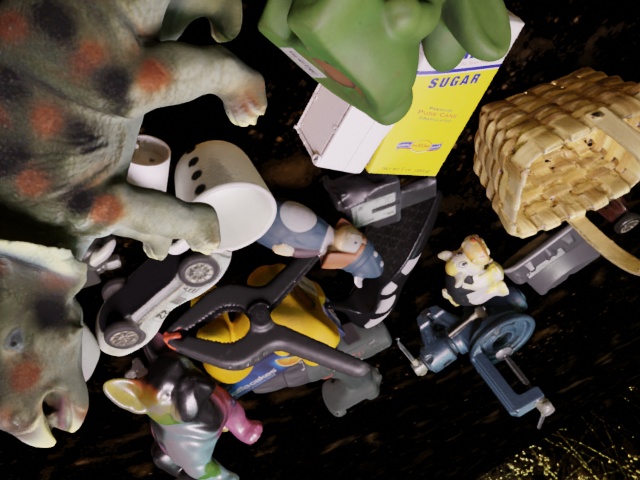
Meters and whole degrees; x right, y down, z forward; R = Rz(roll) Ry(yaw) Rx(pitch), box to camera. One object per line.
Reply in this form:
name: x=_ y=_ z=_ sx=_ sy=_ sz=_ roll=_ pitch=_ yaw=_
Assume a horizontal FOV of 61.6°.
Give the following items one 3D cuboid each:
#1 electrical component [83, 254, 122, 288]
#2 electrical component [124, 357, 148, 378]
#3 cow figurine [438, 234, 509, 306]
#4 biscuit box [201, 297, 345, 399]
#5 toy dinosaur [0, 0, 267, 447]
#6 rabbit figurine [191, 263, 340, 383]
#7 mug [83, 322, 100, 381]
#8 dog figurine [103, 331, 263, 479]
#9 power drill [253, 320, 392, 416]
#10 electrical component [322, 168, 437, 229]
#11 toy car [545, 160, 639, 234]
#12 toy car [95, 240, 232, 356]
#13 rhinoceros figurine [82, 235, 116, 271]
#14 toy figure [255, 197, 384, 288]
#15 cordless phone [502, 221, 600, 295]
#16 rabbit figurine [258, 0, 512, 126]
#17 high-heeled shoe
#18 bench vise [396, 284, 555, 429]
electrical component: x=-0.248 y=0.023 z=0.530 sx=0.094 sy=0.021 sz=0.063 roll=-16 pitch=142 yaw=-12
electrical component: x=-0.220 y=0.187 z=0.731 sx=0.078 sy=0.045 sz=0.102 roll=-50 pitch=149 yaw=-14
cow figurine: x=0.219 y=0.049 z=0.806 sx=0.098 sy=0.068 sz=0.167 roll=-27 pitch=146 yaw=14
biscuit box: x=-0.068 y=0.151 z=0.761 sx=0.203 sy=0.059 sz=0.062 roll=-31 pitch=143 yaw=7
toy dinosaur: x=-0.148 y=-0.084 z=0.342 sx=0.192 sy=0.131 sz=0.404 roll=6 pitch=104 yaw=-42
rabbit figurine: x=-0.085 y=0.116 z=0.659 sx=0.173 sy=0.122 sz=0.162 roll=-42 pitch=136 yaw=20
mug: x=-0.280 y=0.105 z=0.528 sx=0.110 sy=0.081 sz=0.107 roll=-12 pitch=139 yaw=17
dog figurine: x=-0.179 y=0.205 z=0.658 sx=0.192 sy=0.108 sz=0.219 roll=-4 pitch=131 yaw=40
power drill: x=0.013 y=0.215 z=0.883 sx=0.232 sy=0.086 sz=0.207 roll=-28 pitch=136 yaw=-2
electrical component: x=0.067 y=-0.054 z=0.604 sx=0.119 sy=0.048 sz=0.074 roll=-23 pitch=144 yaw=-5
toy car: x=0.379 y=-0.068 z=0.742 sx=0.202 sy=0.089 sz=0.053 roll=20 pitch=124 yaw=-43
toy car: x=-0.165 y=0.045 z=0.563 sx=0.202 sy=0.074 sz=0.056 roll=-39 pitch=138 yaw=17
rhinoceros figurine: x=-0.245 y=-0.033 z=0.431 sx=0.112 sy=0.073 sz=0.190 roll=-37 pitch=142 yaw=-4
toy figure: x=-0.002 y=0.000 z=0.565 sx=0.154 sy=0.064 sz=0.058 roll=20 pitch=171 yaw=-1
cordless phone: x=0.316 y=-0.010 z=0.799 sx=0.146 sy=0.089 sz=0.184 roll=-41 pitch=130 yaw=20
rabbit figurine: x=0.066 y=-0.179 z=0.384 sx=0.159 sy=0.121 sz=0.170 roll=34 pitch=93 yaw=-22
high-heeled shoe: x=0.108 y=0.034 z=0.715 sx=0.145 sy=0.086 sz=0.248 roll=7 pitch=135 yaw=-45
bench vise: x=0.263 y=0.186 z=0.853 sx=0.224 sy=0.241 sz=0.128 roll=-29 pitch=138 yaw=-4
